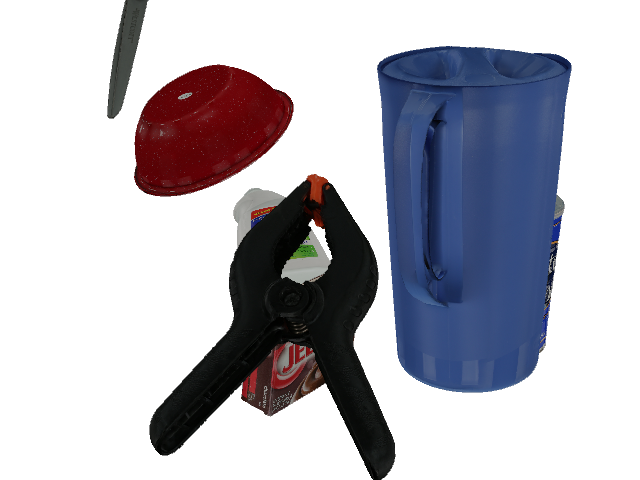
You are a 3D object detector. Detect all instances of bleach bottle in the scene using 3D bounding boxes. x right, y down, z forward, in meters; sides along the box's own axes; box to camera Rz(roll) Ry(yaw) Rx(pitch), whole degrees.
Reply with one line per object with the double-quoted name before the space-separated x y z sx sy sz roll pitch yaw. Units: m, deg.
"bleach bottle" -0.058 0.004 1.238 0.102 0.068 0.251 -8 29 -13

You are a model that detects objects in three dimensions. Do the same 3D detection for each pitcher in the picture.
"pitcher" 0.104 -0.013 0.772 0.149 0.243 0.145 -8 22 -14

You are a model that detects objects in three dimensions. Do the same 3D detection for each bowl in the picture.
"bowl" -0.108 -0.110 0.963 0.162 0.055 0.162 -20 33 13

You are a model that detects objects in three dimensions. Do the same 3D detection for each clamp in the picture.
"clamp" -0.004 0.045 0.549 0.120 0.171 0.039 16 -28 9

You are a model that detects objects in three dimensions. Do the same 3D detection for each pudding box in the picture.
"pudding box" -0.016 0.084 0.903 0.039 0.090 0.113 24 31 30

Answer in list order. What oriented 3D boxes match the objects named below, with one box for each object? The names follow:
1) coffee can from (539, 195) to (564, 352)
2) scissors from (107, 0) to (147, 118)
"coffee can" 0.165 0.026 0.988 0.103 0.140 0.103 2 21 -1
"scissors" -0.106 -0.183 0.738 0.096 0.202 0.016 -5 -11 -7
